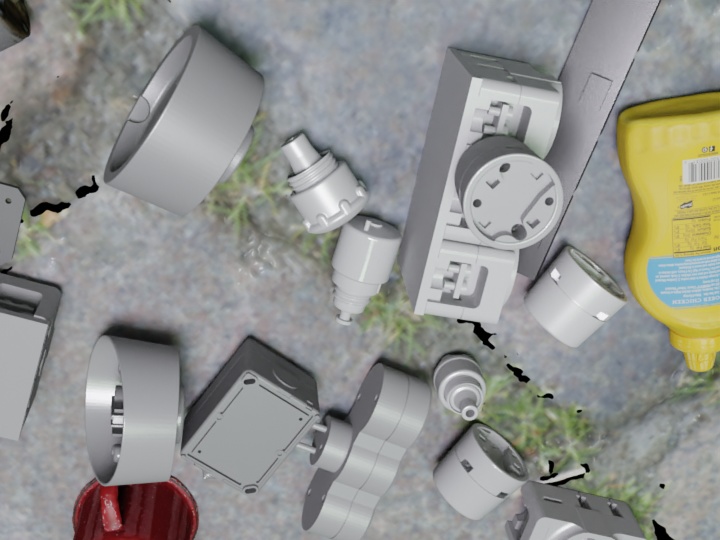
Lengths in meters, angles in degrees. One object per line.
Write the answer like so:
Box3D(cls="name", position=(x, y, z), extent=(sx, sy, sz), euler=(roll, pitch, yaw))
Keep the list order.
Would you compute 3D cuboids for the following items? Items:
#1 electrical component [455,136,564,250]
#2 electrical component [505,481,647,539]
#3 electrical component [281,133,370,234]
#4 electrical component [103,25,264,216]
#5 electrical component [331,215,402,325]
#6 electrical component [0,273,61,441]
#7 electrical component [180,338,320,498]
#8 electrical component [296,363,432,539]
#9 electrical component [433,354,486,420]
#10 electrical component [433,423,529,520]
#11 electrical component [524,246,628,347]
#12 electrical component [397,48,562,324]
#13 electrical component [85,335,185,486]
Box3D(cls="electrical component", position=(0.081, -0.045, 0.603), extent=(0.055, 0.047, 0.055), euler=(-2, 113, -4))
Box3D(cls="electrical component", position=(0.163, 0.203, 0.809), extent=(0.089, 0.055, 0.050), euler=(14, 110, -11))
Box3D(cls="electrical component", position=(-0.027, -0.058, 0.690), extent=(0.048, 0.048, 0.062), euler=(-31, 105, 8))
Box3D(cls="electrical component", position=(-0.099, -0.083, 0.641), extent=(0.060, 0.108, 0.108), euler=(30, 107, -22))
Box3D(cls="electrical component", position=(0.000, 0.000, 0.718), extent=(0.040, 0.040, 0.078), euler=(14, 111, -11))
Box3D(cls="electrical component", position=(-0.281, 0.041, 0.698), extent=(0.150, 0.061, 0.089), euler=(16, 110, -11))
Box3D(cls="electrical component", position=(-0.080, 0.104, 0.743), extent=(0.062, 0.061, 0.096), euler=(34, 105, -17))
Box3D(cls="electrical component", position=(-0.012, 0.126, 0.763), extent=(0.074, 0.052, 0.138), euler=(22, 109, -14))
Box3D(cls="electrical component", position=(0.071, 0.084, 0.748), extent=(0.035, 0.061, 0.035), euler=(-2, 113, -4))
Box3D(cls="electrical component", position=(0.086, 0.147, 0.781), extent=(0.055, 0.055, 0.047), euler=(36, 109, -18))
Box3D(cls="electrical component", position=(0.145, 0.019, 0.733), extent=(0.055, 0.055, 0.047), euler=(35, 109, -17))
Box3D(cls="electrical component", position=(0.074, -0.053, 0.676), extent=(0.062, 0.089, 0.150), euler=(9, 111, -9))
Box3D(cls="electrical component", position=(-0.151, 0.094, 0.715), extent=(0.064, 0.099, 0.099), euler=(4, 112, -14))
